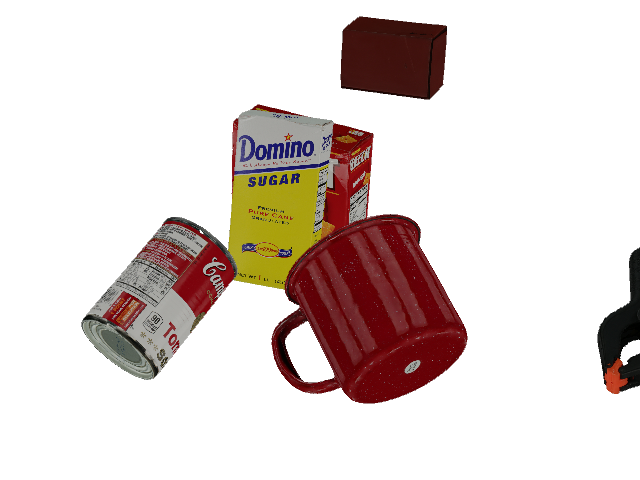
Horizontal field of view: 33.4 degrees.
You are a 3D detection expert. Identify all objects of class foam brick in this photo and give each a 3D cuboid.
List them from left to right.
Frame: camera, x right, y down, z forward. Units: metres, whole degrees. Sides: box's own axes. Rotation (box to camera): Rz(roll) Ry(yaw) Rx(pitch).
[{"bbox_3d":[0.060,-0.151,0.883,0.078,0.051,0.053,10,26,17],"label":"foam brick"}]

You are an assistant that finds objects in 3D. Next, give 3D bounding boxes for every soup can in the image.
[{"bbox_3d":[-0.117,0.042,0.777,0.068,0.102,0.068,28,-29,17],"label":"soup can"}]

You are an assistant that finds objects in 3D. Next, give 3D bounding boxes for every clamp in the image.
[{"bbox_3d":[0.299,0.069,0.970,0.171,0.039,0.120,-34,38,-26],"label":"clamp"}]

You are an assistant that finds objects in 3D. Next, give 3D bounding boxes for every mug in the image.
[{"bbox_3d":[0.025,0.050,0.645,0.117,0.081,0.093,-29,-29,3],"label":"mug"}]

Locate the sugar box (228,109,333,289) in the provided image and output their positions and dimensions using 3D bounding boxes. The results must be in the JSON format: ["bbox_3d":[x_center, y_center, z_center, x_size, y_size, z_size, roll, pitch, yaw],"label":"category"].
[{"bbox_3d":[-0.043,-0.041,1.098,0.093,0.176,0.048,9,16,15],"label":"sugar box"}]

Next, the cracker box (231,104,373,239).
[{"bbox_3d":[-0.027,-0.044,1.329,0.164,0.214,0.072,17,33,22],"label":"cracker box"}]
